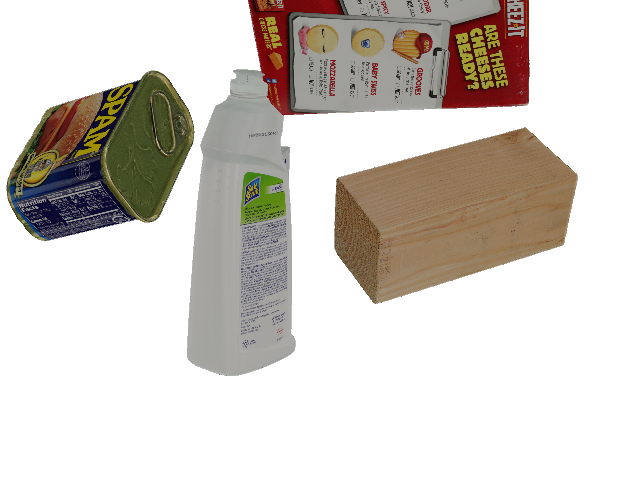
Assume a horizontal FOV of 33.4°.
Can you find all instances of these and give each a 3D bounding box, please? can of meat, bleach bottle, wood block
[{"bbox_3d":[-0.137,-0.051,0.665,0.084,0.102,0.057,-12,-50,27],"label":"can of meat"},{"bbox_3d":[-0.061,-0.018,0.903,0.068,0.251,0.102,15,18,32],"label":"bleach bottle"},{"bbox_3d":[0.125,-0.026,1.007,0.205,0.090,0.091,-16,42,-20],"label":"wood block"}]

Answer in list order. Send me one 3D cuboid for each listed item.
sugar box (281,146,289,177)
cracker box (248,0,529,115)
[{"bbox_3d":[-0.063,-0.010,1.175,0.048,0.176,0.093,2,16,10],"label":"sugar box"},{"bbox_3d":[0.054,-0.186,0.839,0.214,0.164,0.072,-2,41,10],"label":"cracker box"}]
